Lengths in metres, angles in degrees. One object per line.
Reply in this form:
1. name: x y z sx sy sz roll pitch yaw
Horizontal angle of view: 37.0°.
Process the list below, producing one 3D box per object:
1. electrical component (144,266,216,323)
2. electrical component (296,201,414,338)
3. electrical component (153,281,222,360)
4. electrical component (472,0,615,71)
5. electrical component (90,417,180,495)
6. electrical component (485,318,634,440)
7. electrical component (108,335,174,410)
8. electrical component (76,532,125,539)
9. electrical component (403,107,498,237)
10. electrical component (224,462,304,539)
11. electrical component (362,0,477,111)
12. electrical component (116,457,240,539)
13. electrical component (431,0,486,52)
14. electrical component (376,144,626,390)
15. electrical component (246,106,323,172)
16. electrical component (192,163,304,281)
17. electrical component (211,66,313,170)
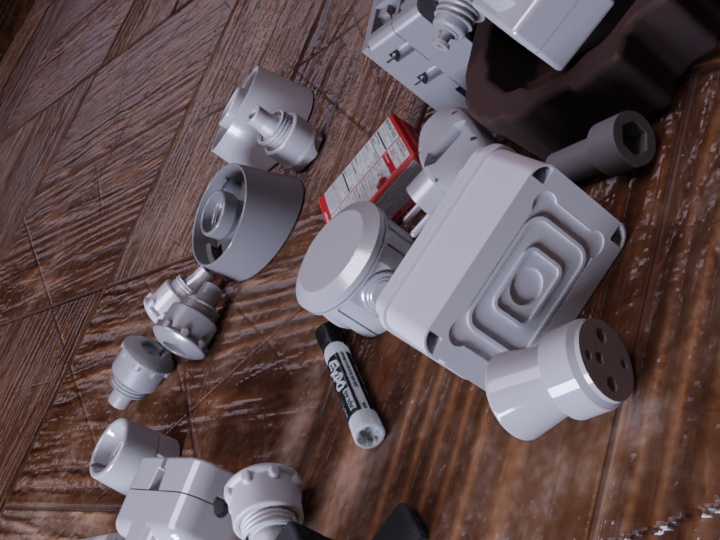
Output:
1. electrical component: -0.149 0.023 0.915 0.062 0.048 0.048 -46 29 5
2. electrical component: 0.000 0.000 0.696 0.080 0.051 0.080 -38 33 31
3. electrical component: -0.135 0.039 0.876 0.048 0.048 0.062 -6 48 55
4. electrical component: 0.085 -0.155 0.581 0.047 0.077 0.065 -52 28 14
5. electrical component: -0.173 0.145 0.820 0.055 0.047 0.055 -38 33 31
6. electrical component: 0.093 0.051 0.504 0.055 0.045 0.045 -30 38 40
7. electrical component: -0.191 0.090 0.910 0.062 0.048 0.048 -55 28 17
8. electrical component: -0.190 0.215 0.779 0.081 0.043 0.043 -22 43 46
9. electrical component: 0.056 -0.054 0.673 0.079 0.043 0.077 -48 29 16
10. electrical component: -0.054 0.149 0.636 0.048 0.048 0.062 -43 38 23
11. electrical component: 0.065 -0.193 0.752 0.062 0.089 0.150 -28 39 42
12. electrical component: -0.117 0.161 0.710 0.095 0.054 0.059 -13 51 52
13. electrical component: 0.067 -0.172 0.666 0.040 0.040 0.078 16 76 61
14. electrical component: 0.071 0.001 0.556 0.113 0.078 0.057 -57 31 0
15. electrical component: -0.066 -0.114 0.906 0.043 0.062 0.043 -38 33 31
16. electrical component: -0.096 -0.040 0.900 0.099 0.064 0.099 -31 50 46
17. electrical component: -0.093 -0.137 0.995 0.099 0.064 0.099 -55 17 25
